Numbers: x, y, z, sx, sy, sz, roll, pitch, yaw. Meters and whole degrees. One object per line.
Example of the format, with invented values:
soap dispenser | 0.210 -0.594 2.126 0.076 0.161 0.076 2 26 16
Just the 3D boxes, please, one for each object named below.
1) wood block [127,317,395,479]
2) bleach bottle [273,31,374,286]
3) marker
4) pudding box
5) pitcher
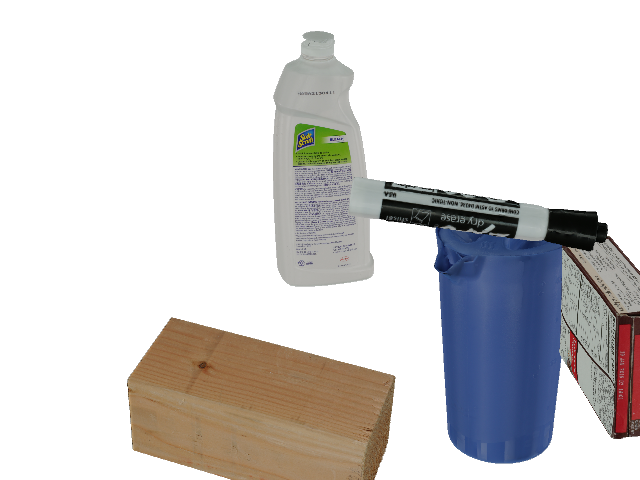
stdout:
wood block | -0.049 0.147 0.910 0.206 0.090 0.090 14 38 14
bleach bottle | 0.005 -0.079 1.041 0.102 0.251 0.068 -6 29 -13
marker | 0.074 -0.012 0.503 0.121 0.020 0.020 8 0 3
pudding box | 0.188 0.060 0.691 0.039 0.090 0.113 -6 24 -5
pitcher | 0.191 0.093 1.076 0.149 0.243 0.145 1 22 9
